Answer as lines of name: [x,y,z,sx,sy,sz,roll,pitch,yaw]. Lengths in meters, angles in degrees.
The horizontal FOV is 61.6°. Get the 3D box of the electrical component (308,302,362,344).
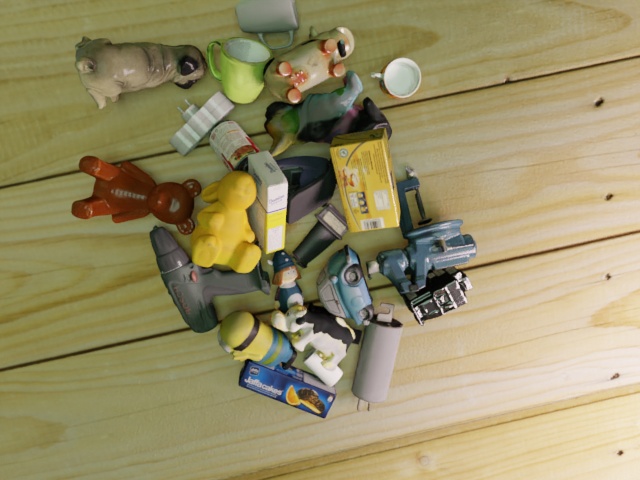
electrical component: [0.026,0.181,1.120,0.119,0.048,0.074,11,101,-7]

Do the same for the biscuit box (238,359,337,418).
biscuit box: [-0.069,0.303,1.131,0.203,0.059,0.062,24,99,-8]

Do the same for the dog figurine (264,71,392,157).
dog figurine: [0.003,-0.206,1.016,0.219,0.108,0.191,-35,104,7]

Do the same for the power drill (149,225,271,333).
power drill: [-0.210,0.060,1.063,0.207,0.086,0.231,-15,101,-6]

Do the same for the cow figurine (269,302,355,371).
cow figurine: [-0.014,0.173,1.053,0.167,0.068,0.098,39,94,-17]

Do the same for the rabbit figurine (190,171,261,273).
rabbit figurine: [-0.157,-0.048,0.961,0.122,0.162,0.173,12,116,-20]

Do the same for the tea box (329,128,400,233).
tea box: [0.083,-0.105,0.963,0.098,0.068,0.169,-6,116,14]

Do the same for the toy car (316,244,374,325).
toy car: [0.045,0.096,1.080,0.103,0.109,0.161,-15,106,7]

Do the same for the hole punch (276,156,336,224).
hole punch: [-0.034,-0.107,1.024,0.116,0.142,0.092,-28,67,-19]

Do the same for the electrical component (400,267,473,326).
electrical component: [0.236,0.105,1.089,0.134,0.115,0.058,-28,105,3]

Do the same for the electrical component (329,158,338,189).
electrical component: [0.067,-0.132,1.055,0.102,0.045,0.078,-8,116,-11]

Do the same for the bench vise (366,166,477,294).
bench vise: [0.185,-0.020,1.064,0.224,0.129,0.240,-13,81,8]

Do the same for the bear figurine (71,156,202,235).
bear figurine: [-0.330,-0.076,0.989,0.196,0.132,0.120,15,95,11]

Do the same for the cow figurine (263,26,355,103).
cow figurine: [-0.017,-0.317,0.956,0.195,0.127,0.085,-37,124,-20]

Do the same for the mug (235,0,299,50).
mug: [-0.095,-0.405,0.986,0.107,0.081,0.109,-8,114,8]

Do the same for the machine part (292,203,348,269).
machine part: [-0.002,-0.003,1.089,0.084,0.039,0.139,39,94,-19]

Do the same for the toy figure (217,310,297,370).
toy figure: [-0.123,0.199,1.074,0.180,0.082,0.089,27,86,-34]

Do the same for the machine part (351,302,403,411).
machine part: [0.120,0.248,1.127,0.079,0.079,0.243,11,99,-7]

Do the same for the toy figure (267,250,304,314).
toy figure: [-0.065,0.095,1.093,0.058,0.064,0.154,0,106,27]

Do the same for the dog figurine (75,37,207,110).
dog figurine: [-0.307,-0.308,0.940,0.191,0.172,0.121,-8,113,4]
